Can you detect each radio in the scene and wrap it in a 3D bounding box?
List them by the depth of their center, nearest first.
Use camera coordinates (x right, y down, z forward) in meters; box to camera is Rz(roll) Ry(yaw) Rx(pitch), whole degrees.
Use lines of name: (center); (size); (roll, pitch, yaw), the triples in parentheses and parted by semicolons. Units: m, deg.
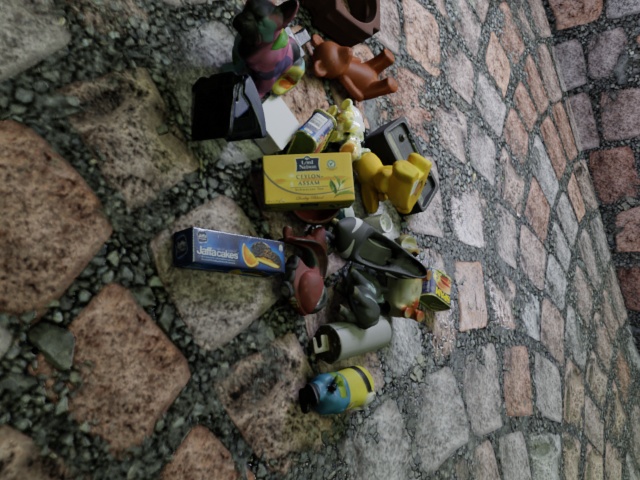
radio: (0.211, -0.187, 1.362); (0.131, 0.073, 0.229); (-46, 114, -43)

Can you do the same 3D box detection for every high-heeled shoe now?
high-heeled shoe: (0.127, 0.027, 1.094); (0.248, 0.145, 0.086); (28, 87, -61)

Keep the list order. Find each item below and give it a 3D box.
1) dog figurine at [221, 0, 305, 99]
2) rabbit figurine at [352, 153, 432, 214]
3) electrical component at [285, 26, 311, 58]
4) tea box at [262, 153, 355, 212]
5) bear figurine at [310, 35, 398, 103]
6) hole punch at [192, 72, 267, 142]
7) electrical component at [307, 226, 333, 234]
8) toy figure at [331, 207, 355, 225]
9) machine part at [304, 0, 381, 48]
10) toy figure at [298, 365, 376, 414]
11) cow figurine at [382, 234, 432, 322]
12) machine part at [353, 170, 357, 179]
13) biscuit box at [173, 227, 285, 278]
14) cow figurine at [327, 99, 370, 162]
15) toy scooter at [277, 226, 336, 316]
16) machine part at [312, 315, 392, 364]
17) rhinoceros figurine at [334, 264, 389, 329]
dog figurine: (-0.083, -0.361, 0.959); (0.191, 0.219, 0.108); (-30, 76, -35)
rabbit figurine: (0.151, -0.144, 1.245); (0.122, 0.173, 0.162); (-46, 158, -42)
electrical component: (-0.071, -0.409, 1.135); (0.074, 0.048, 0.119); (55, 46, -23)
tea box: (-0.024, -0.109, 1.025); (0.170, 0.068, 0.098); (-5, 80, -5)
bear figurine: (0.074, -0.403, 1.236); (0.195, 0.132, 0.120); (25, 56, -48)
hole punch: (-0.156, -0.227, 0.939); (0.092, 0.142, 0.115); (2, 92, -45)
electrical component: (-0.002, -0.003, 1.122); (0.063, 0.021, 0.094); (46, 51, -29)
toy figure: (0.057, -0.032, 1.170); (0.064, 0.058, 0.154); (-41, 114, -20)
machine part: (0.054, -0.584, 1.290); (0.201, 0.087, 0.201); (15, 69, -43)
toy figure: (0.038, 0.291, 1.045); (0.180, 0.082, 0.089); (11, 74, -43)
cow figurine: (0.189, 0.083, 1.250); (0.085, 0.127, 0.194); (15, 83, -44)
machine part: (0.028, -0.143, 1.165); (0.139, 0.039, 0.084); (-1, 111, -53)
biscuit box: (-0.152, 0.024, 0.924); (0.202, 0.059, 0.063); (10, 72, -45)
cow figurine: (0.071, -0.228, 1.212); (0.098, 0.068, 0.167); (34, 43, -46)
toy scooter: (-0.035, 0.045, 1.023); (0.135, 0.075, 0.184); (36, 59, -45)
machine part: (0.070, 0.200, 1.105); (0.243, 0.079, 0.079); (-3, 82, -49)
rhinoceros figurine: (0.093, 0.106, 1.125); (0.112, 0.073, 0.190); (28, 26, -9)
